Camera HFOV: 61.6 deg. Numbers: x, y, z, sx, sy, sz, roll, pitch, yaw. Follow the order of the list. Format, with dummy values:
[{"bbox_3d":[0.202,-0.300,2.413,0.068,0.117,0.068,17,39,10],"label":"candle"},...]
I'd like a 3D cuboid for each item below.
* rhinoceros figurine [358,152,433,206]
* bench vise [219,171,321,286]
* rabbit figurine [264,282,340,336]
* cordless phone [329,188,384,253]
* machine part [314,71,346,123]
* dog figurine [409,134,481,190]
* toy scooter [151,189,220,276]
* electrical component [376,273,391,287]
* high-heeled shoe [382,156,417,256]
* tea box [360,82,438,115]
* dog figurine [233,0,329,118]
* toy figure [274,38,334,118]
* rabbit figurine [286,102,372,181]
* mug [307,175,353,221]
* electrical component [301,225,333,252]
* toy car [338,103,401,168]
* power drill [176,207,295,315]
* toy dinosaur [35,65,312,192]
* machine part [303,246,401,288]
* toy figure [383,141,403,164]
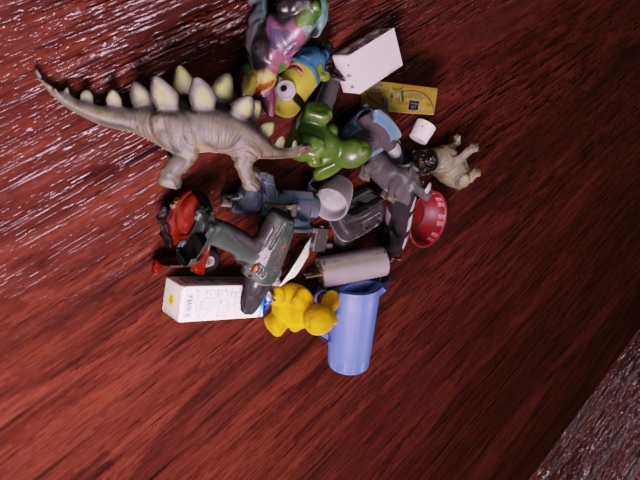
[{"bbox_3d":[0.185,-0.148,1.309,0.190,0.073,0.112,32,91,-9],"label":"rhinoceros figurine"},{"bbox_3d":[-0.106,-0.021,1.123,0.223,0.129,0.240,0,100,-38],"label":"bench vise"},{"bbox_3d":[-0.026,0.170,1.217,0.162,0.173,0.121,1,100,-37],"label":"rabbit figurine"},{"bbox_3d":[0.093,-0.024,1.333,0.146,0.089,0.184,-30,133,-30],"label":"cordless phone"},{"bbox_3d":[0.004,-0.304,1.177,0.084,0.039,0.138,24,89,-38],"label":"machine part"},{"bbox_3d":[0.326,-0.188,1.468,0.190,0.121,0.172,-23,116,-18],"label":"dog figurine"},{"bbox_3d":[-0.265,-0.001,1.021,0.135,0.075,0.183,-23,123,-32],"label":"toy scooter"},{"bbox_3d":[0.147,0.100,1.410,0.048,0.075,0.119,-11,108,-38],"label":"electrical component"},{"bbox_3d":[0.214,-0.084,1.422,0.145,0.086,0.248,51,52,-68],"label":"high-heeled shoe"},{"bbox_3d":[0.189,-0.339,1.285,0.169,0.098,0.068,-7,110,-41],"label":"tea box"},{"bbox_3d":[-0.081,-0.346,1.001,0.108,0.192,0.219,20,75,-49],"label":"dog figurine"},{"bbox_3d":[-0.037,-0.330,1.103,0.180,0.082,0.089,-53,132,-18],"label":"toy figure"},{"bbox_3d":[0.021,-0.187,1.139,0.170,0.159,0.121,15,63,-16],"label":"rabbit figurine"},{"bbox_3d":[0.025,-0.108,1.230,0.080,0.110,0.107,-66,175,35],"label":"mug"},{"bbox_3d":[-0.003,-0.004,1.281,0.094,0.021,0.063,6,99,-42],"label":"electrical component"},{"bbox_3d":[0.104,-0.246,1.231,0.109,0.162,0.103,41,37,-26],"label":"toy car"},{"bbox_3d":[-0.158,0.034,1.009,0.207,0.086,0.232,21,107,-33],"label":"power drill"},{"bbox_3d":[-0.229,-0.195,0.934,0.471,0.105,0.198,1,120,-23],"label":"toy dinosaur"},{"bbox_3d":[0.078,0.064,1.294,0.243,0.079,0.079,-11,113,-15],"label":"machine part"},{"bbox_3d":[0.160,-0.249,1.318,0.064,0.058,0.154,-58,133,-32],"label":"toy figure"}]
